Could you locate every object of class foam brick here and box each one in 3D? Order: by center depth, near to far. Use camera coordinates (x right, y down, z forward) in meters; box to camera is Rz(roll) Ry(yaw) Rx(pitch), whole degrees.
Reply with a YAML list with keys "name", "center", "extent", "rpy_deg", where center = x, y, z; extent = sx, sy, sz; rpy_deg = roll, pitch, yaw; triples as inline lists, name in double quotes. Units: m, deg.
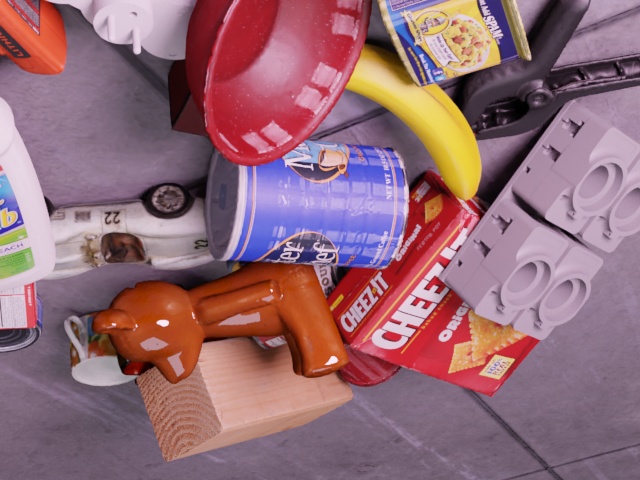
- name: "foam brick"
  center: [-0.065, -0.107, 0.770]
  extent: [0.078, 0.053, 0.051]
  rpy_deg: [8, 145, -25]

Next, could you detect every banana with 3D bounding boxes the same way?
- name: "banana"
  center: [0.069, -0.096, 0.814]
  extent: [0.197, 0.037, 0.070]
  rpy_deg: [34, 147, -27]

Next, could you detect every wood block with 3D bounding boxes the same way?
- name: "wood block"
  center: [-0.072, 0.152, 1.092]
  extent: [0.090, 0.091, 0.205]
  rpy_deg: [-33, 162, 34]

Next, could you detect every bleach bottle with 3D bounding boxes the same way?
- name: "bleach bottle"
  center: [-0.250, -0.040, 0.739]
  extent: [0.102, 0.068, 0.251]
  rpy_deg: [-12, 156, -9]

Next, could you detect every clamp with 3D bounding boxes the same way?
- name: "clamp"
  center: [0.163, -0.128, 0.806]
  extent: [0.172, 0.039, 0.120]
  rpy_deg: [-24, 134, 28]

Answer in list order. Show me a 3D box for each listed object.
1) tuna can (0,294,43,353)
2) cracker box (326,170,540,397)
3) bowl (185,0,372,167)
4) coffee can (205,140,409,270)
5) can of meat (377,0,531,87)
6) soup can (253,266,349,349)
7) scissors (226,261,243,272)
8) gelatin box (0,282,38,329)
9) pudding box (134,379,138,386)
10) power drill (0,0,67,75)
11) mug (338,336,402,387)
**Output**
- name: "tuna can"
  center: [-0.311, 0.076, 1.031]
  extent: [0.086, 0.034, 0.086]
  rpy_deg: [-6, 148, -4]
- name: "cracker box"
  center: [0.134, 0.049, 0.999]
  extent: [0.213, 0.072, 0.164]
  rpy_deg: [23, 111, -41]
- name: "bowl"
  center: [-0.036, -0.131, 0.691]
  extent: [0.161, 0.055, 0.162]
  rpy_deg: [-39, 148, -32]
- name: "coffee can"
  center: [-0.013, -0.030, 0.860]
  extent: [0.140, 0.103, 0.103]
  rpy_deg: [4, 147, -19]
- name: "can of meat"
  center: [0.091, -0.155, 0.726]
  extent: [0.084, 0.057, 0.102]
  rpy_deg: [-15, 148, 15]
- name: "soup can"
  center: [-0.017, 0.059, 1.039]
  extent: [0.102, 0.068, 0.068]
  rpy_deg: [-21, 147, 19]
- name: "scissors"
  center: [-0.007, 0.001, 0.998]
  extent: [0.201, 0.016, 0.096]
  rpy_deg: [-5, 151, -7]
- name: "gelatin box"
  center: [-0.301, 0.044, 0.958]
  extent: [0.089, 0.030, 0.073]
  rpy_deg: [-2, 121, -11]
- name: "pudding box"
  center: [-0.138, 0.147, 1.184]
  extent: [0.090, 0.039, 0.113]
  rpy_deg: [-22, 144, 24]
- name: "power drill"
  center: [-0.266, -0.119, 0.701]
  extent: [0.188, 0.057, 0.184]
  rpy_deg: [-17, 152, 12]
- name: "mug"
  center: [0.044, 0.084, 1.087]
  extent: [0.117, 0.093, 0.081]
  rpy_deg: [-45, 137, 2]
